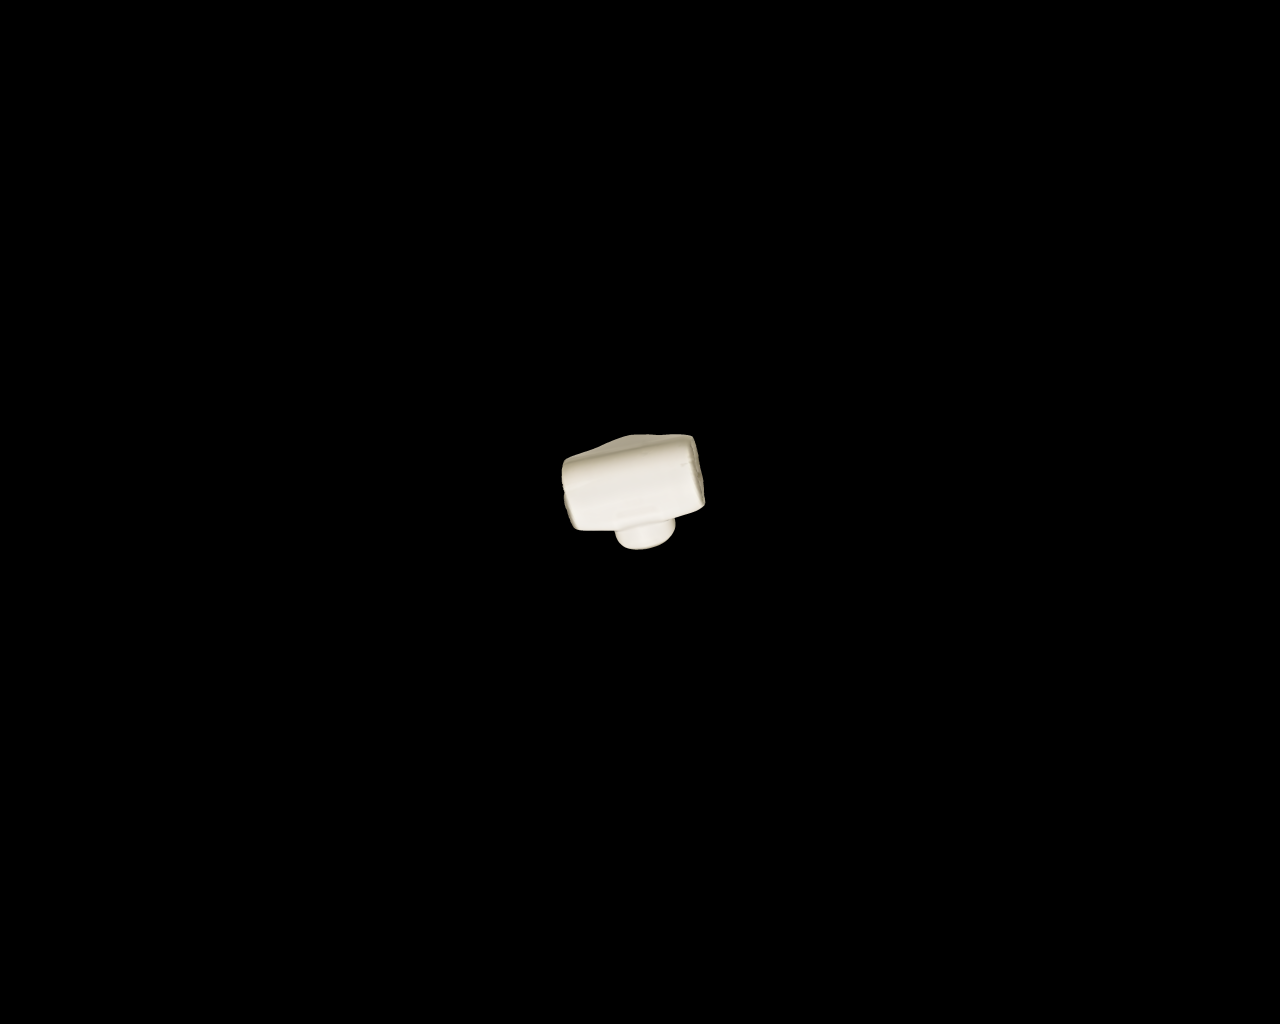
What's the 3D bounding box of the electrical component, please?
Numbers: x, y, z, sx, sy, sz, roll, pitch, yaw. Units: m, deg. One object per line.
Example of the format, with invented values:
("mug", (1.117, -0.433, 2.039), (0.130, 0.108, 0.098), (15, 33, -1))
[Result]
("electrical component", (0.001, -0.003, 0.650), (0.077, 0.079, 0.043), (-11, 30, 7))
